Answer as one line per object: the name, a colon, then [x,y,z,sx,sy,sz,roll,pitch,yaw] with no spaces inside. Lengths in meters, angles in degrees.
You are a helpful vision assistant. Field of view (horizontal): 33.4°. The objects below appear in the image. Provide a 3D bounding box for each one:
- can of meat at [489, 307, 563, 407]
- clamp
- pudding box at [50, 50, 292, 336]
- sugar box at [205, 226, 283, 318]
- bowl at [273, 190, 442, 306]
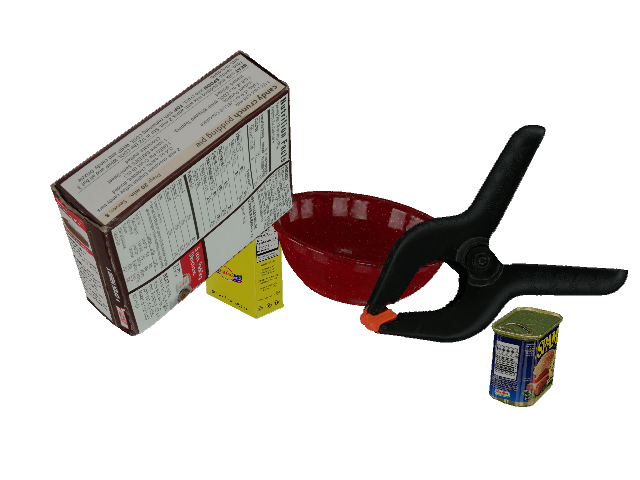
can of meat: [0.227,0.129,1.188,0.058,0.084,0.101,11,16,29]
clamp: [0.109,0.019,0.680,0.171,0.120,0.039,-38,-7,-5]
pudding box: [-0.062,-0.020,0.492,0.039,0.113,0.090,35,-28,23]
sugar box: [-0.084,-0.016,1.120,0.048,0.176,0.093,-22,29,-37]
bowl: [0.032,0.012,0.903,0.162,0.055,0.162,8,21,-3]
